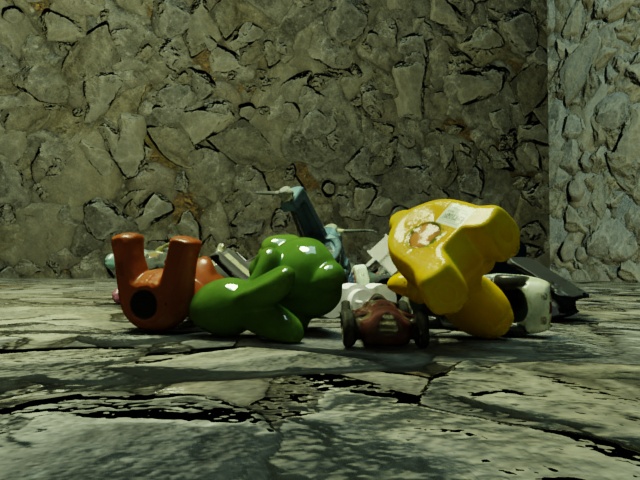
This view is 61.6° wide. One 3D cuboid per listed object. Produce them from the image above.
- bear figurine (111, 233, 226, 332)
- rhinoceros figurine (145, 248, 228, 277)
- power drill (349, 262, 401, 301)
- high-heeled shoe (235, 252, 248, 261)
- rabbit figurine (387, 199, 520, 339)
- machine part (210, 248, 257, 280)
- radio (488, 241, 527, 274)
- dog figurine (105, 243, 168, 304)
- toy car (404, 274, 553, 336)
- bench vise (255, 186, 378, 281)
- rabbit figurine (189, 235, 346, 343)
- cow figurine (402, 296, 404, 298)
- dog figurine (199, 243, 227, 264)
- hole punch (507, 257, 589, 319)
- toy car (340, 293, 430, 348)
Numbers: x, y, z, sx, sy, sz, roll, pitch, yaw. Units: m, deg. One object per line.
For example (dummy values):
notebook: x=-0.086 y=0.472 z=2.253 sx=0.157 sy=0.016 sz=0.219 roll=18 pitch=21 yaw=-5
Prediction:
bear figurine: x=-0.176 y=0.054 z=0.721 sx=0.120 sy=0.131 sz=0.196 roll=4 pitch=5 yaw=19
rhinoceros figurine: x=-0.230 y=0.067 z=0.875 sx=0.190 sy=0.112 sz=0.073 roll=8 pitch=0 yaw=4
power drill: x=0.080 y=0.071 z=1.124 sx=0.207 sy=0.086 sz=0.232 roll=18 pitch=-2 yaw=18
high-heeled shoe: x=-0.100 y=0.105 z=1.035 sx=0.145 sy=0.086 sz=0.248 roll=43 pitch=-15 yaw=20
rabbit figurine: x=0.145 y=0.047 z=0.597 sx=0.173 sy=0.122 sz=0.162 roll=47 pitch=-19 yaw=-28
machine part: x=-0.119 y=0.045 z=0.835 sx=0.084 sy=0.039 sz=0.139 roll=34 pitch=4 yaw=8
radio: x=0.303 y=0.049 z=0.953 sx=0.073 sy=0.131 sz=0.229 roll=-2 pitch=-13 yaw=36
dog figurine: x=-0.308 y=0.062 z=1.039 sx=0.219 sy=0.108 sz=0.191 roll=-12 pitch=-6 yaw=42
toy car: x=0.194 y=0.079 z=0.689 sx=0.056 sy=0.073 sz=0.202 roll=1 pitch=-2 yaw=-45
bench vise: x=-0.012 y=-0.002 z=0.941 sx=0.129 sy=0.240 sz=0.224 roll=-2 pitch=37 yaw=30
rabbit figurine: x=-0.062 y=0.073 z=0.629 sx=0.170 sy=0.121 sz=0.159 roll=-18 pitch=13 yaw=-24
cow figurine: x=0.174 y=0.088 z=0.868 sx=0.068 sy=0.098 sz=0.167 roll=-43 pitch=2 yaw=-2
dog figurine: x=-0.240 y=0.097 z=1.244 sx=0.172 sy=0.121 sz=0.191 roll=-33 pitch=28 yaw=-17
hole punch: x=0.345 y=0.092 z=0.850 sx=0.116 sy=0.092 sz=0.142 roll=34 pitch=16 yaw=36
toy car: x=0.067 y=0.087 z=0.610 sx=0.089 sy=0.053 sz=0.202 roll=-2 pitch=-2 yaw=2
